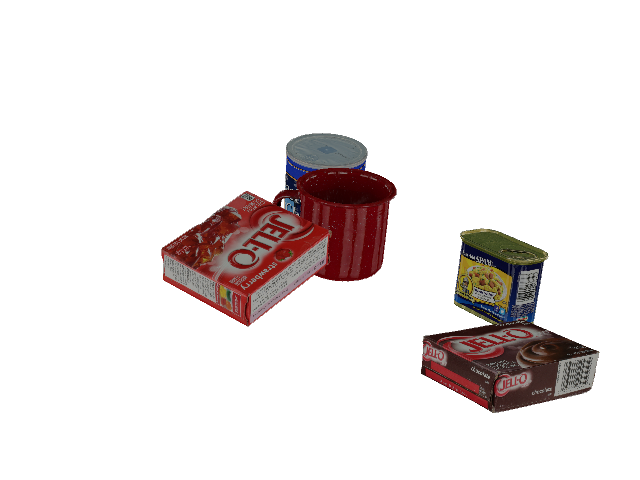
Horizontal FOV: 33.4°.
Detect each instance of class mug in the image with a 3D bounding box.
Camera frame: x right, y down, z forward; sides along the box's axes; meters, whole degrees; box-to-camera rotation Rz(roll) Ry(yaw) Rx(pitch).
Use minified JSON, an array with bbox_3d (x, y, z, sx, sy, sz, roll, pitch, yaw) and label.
[{"bbox_3d":[0.009,-0.016,1.003,0.117,0.081,0.093,8,25,7],"label":"mug"}]

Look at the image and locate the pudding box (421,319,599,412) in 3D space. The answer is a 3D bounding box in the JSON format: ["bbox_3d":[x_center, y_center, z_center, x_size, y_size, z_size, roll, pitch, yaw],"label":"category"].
[{"bbox_3d":[0.151,0.099,0.860,0.113,0.039,0.090,-4,17,-33],"label":"pudding box"}]

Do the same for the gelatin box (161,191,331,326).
[{"bbox_3d":[-0.047,0.009,0.694,0.073,0.030,0.089,26,43,27],"label":"gelatin box"}]

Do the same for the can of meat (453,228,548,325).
[{"bbox_3d":[0.198,0.043,1.189,0.057,0.084,0.102,-9,23,-36],"label":"can of meat"}]

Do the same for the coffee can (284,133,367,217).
[{"bbox_3d":[0.004,-0.054,1.367,0.103,0.140,0.103,3,28,-2],"label":"coffee can"}]
